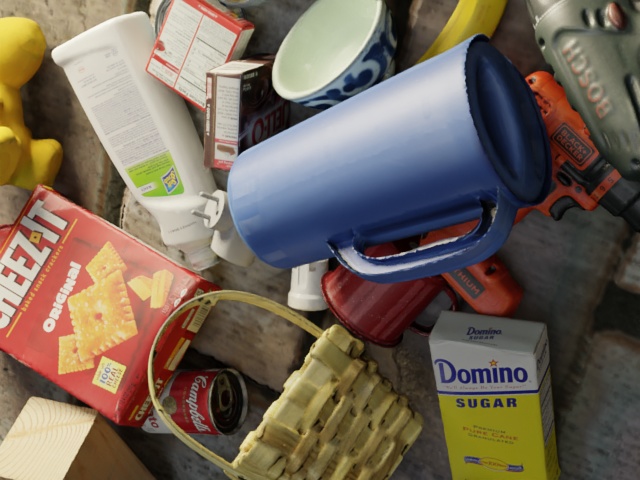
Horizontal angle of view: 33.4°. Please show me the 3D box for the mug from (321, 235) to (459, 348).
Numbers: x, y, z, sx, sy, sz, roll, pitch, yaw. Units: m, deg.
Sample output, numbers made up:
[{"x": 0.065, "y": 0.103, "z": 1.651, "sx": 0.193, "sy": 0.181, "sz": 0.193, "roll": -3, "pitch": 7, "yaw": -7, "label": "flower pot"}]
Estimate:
[{"x": 0.070, "y": 0.041, "z": 0.943, "sx": 0.117, "sy": 0.093, "sz": 0.082, "roll": 36, "pitch": 115, "yaw": -10, "label": "mug"}]

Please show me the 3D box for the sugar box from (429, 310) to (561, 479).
[{"x": 0.152, "y": 0.144, "z": 0.917, "sx": 0.093, "sy": 0.048, "sz": 0.176, "roll": 6, "pitch": 131, "yaw": 27, "label": "sugar box"}]

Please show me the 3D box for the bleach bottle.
[{"x": -0.164, "y": -0.087, "z": 1.039, "sx": 0.103, "sy": 0.068, "sz": 0.251, "roll": -18, "pitch": 99, "yaw": 33, "label": "bleach bottle"}]

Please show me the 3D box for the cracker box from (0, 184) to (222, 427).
[{"x": -0.233, "y": 0.064, "z": 1.075, "sx": 0.214, "sy": 0.072, "sz": 0.164, "roll": 29, "pitch": 86, "yaw": 17, "label": "cracker box"}]

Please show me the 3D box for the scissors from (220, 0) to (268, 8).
[{"x": -0.009, "y": -0.240, "z": 0.905, "sx": 0.202, "sy": 0.016, "sz": 0.096, "roll": 1, "pitch": 77, "yaw": 34, "label": "scissors"}]

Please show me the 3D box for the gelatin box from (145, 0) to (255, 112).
[{"x": -0.109, "y": -0.172, "z": 0.961, "sx": 0.073, "sy": 0.030, "sz": 0.089, "roll": 34, "pitch": 118, "yaw": 13, "label": "gelatin box"}]

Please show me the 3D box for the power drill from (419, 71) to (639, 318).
[{"x": 0.187, "y": -0.016, "z": 0.878, "sx": 0.184, "sy": 0.057, "sz": 0.188, "roll": 47, "pitch": 117, "yaw": 12, "label": "power drill"}]

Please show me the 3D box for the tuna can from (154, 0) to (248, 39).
[{"x": -0.111, "y": -0.197, "z": 0.993, "sx": 0.086, "sy": 0.033, "sz": 0.086, "roll": 8, "pitch": 109, "yaw": 25, "label": "tuna can"}]

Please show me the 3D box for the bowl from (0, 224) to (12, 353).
[{"x": -0.344, "y": 0.066, "z": 1.184, "sx": 0.162, "sy": 0.055, "sz": 0.162, "roll": 8, "pitch": 108, "yaw": 25, "label": "bowl"}]

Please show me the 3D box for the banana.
[{"x": 0.106, "y": -0.166, "z": 0.871, "sx": 0.198, "sy": 0.069, "sz": 0.037, "roll": -62, "pitch": 36, "yaw": 38, "label": "banana"}]

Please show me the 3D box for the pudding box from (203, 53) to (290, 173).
[{"x": -0.062, "y": -0.114, "z": 0.947, "sx": 0.039, "sy": 0.113, "sz": 0.090, "roll": 10, "pitch": 110, "yaw": 22, "label": "pudding box"}]

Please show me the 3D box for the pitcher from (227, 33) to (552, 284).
[{"x": 0.048, "y": -0.048, "z": 0.834, "sx": 0.243, "sy": 0.149, "sz": 0.145, "roll": -19, "pitch": 101, "yaw": 33, "label": "pitcher"}]

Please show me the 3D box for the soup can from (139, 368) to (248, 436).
[{"x": -0.134, "y": 0.166, "z": 1.095, "sx": 0.102, "sy": 0.068, "sz": 0.068, "roll": -4, "pitch": 103, "yaw": 30, "label": "soup can"}]

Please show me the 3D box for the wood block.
[{"x": -0.238, "y": 0.259, "z": 1.106, "sx": 0.091, "sy": 0.090, "sz": 0.206, "roll": 6, "pitch": 143, "yaw": 27, "label": "wood block"}]
